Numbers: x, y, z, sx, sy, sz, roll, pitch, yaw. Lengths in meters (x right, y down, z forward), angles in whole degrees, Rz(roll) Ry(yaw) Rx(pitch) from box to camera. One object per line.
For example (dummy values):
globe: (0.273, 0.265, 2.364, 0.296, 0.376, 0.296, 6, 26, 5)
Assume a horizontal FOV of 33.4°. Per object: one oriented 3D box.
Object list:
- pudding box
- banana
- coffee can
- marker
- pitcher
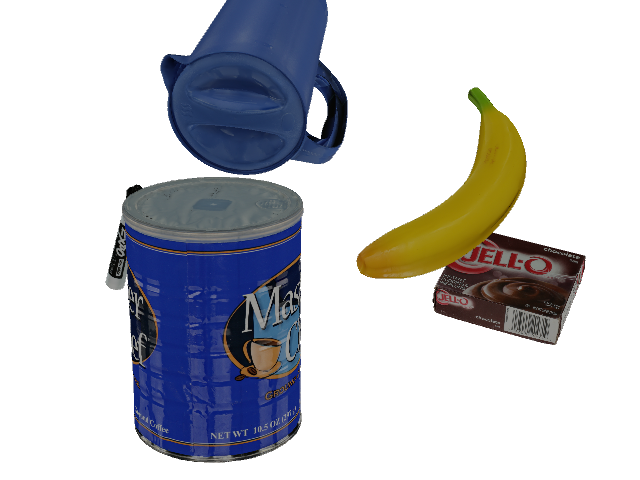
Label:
pudding box: (0.167, 0.038, 0.941, 0.114, 0.039, 0.090, 16, 44, 18)
banana: (0.096, -0.030, 0.734, 0.070, 0.037, 0.197, 23, 50, 16)
coffee can: (-0.062, 0.043, 0.629, 0.103, 0.140, 0.103, 0, 20, 0)
marker: (-0.188, -0.003, 1.034, 0.020, 0.121, 0.020, 14, 35, -10)
pitcher: (-0.052, -0.179, 1.082, 0.145, 0.149, 0.242, -8, 35, 17)
